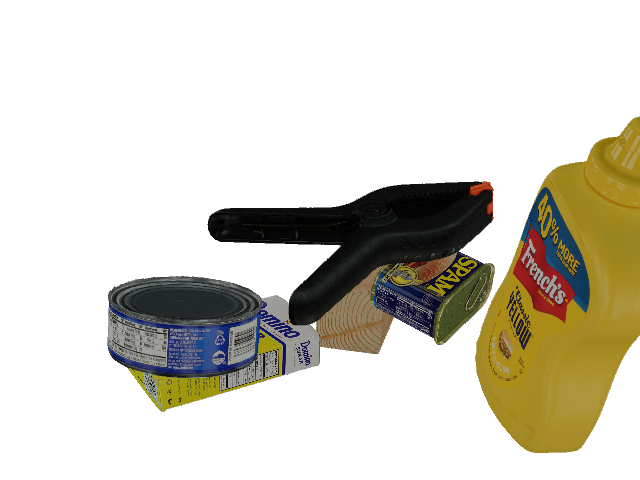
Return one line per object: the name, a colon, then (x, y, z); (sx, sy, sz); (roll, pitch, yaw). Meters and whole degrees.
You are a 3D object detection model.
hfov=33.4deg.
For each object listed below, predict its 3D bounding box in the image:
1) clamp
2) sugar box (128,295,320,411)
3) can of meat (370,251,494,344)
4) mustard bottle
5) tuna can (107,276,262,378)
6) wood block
clamp: (0.029, -0.009, 0.780); (0.209, 0.036, 0.165); (-19, 31, -26)
sugar box: (-0.098, 0.109, 1.071); (0.176, 0.048, 0.093); (-16, 33, -26)
can of meat: (0.111, 0.046, 1.068); (0.084, 0.057, 0.101); (27, 44, 29)
mustard bottle: (0.135, 0.018, 0.554); (0.058, 0.192, 0.096); (2, 42, -13)
tuna can: (-0.076, 0.047, 0.598); (0.086, 0.034, 0.086); (4, 13, -1)
wood block: (0.061, 0.073, 1.519); (0.091, 0.090, 0.206); (6, 21, 12)
